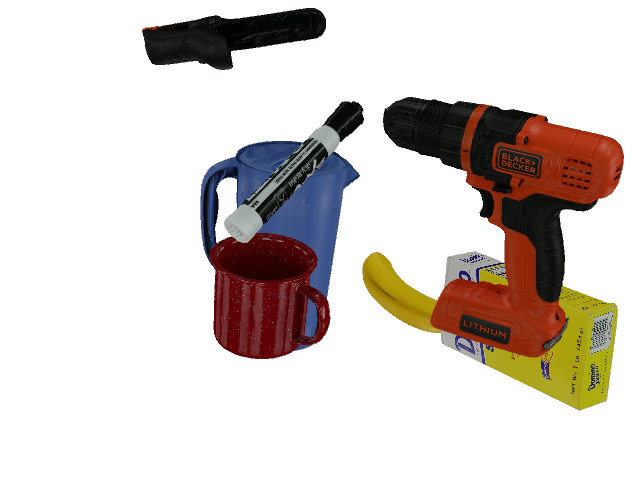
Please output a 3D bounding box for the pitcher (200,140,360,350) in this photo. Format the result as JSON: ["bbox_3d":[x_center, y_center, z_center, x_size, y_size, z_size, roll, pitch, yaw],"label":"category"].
[{"bbox_3d":[-0.053,0.007,1.297,0.149,0.243,0.144,17,25,28],"label":"pitcher"}]

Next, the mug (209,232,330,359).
[{"bbox_3d":[-0.041,0.053,0.925,0.117,0.081,0.093,20,30,27],"label":"mug"}]

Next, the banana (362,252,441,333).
[{"bbox_3d":[0.092,0.059,1.168,0.069,0.037,0.198,4,19,-36],"label":"banana"}]

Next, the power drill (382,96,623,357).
[{"bbox_3d":[0.129,-0.013,0.820,0.185,0.188,0.057,17,34,27],"label":"power drill"}]

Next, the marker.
[{"bbox_3d":[-0.013,-0.045,0.659,0.121,0.020,0.020,-47,24,-24],"label":"marker"}]

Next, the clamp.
[{"bbox_3d":[-0.081,-0.169,0.886,0.120,0.039,0.172,-18,22,-35],"label":"clamp"}]

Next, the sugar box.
[{"bbox_3d":[0.186,0.078,0.980,0.048,0.093,0.176,-11,21,-38],"label":"sugar box"}]
